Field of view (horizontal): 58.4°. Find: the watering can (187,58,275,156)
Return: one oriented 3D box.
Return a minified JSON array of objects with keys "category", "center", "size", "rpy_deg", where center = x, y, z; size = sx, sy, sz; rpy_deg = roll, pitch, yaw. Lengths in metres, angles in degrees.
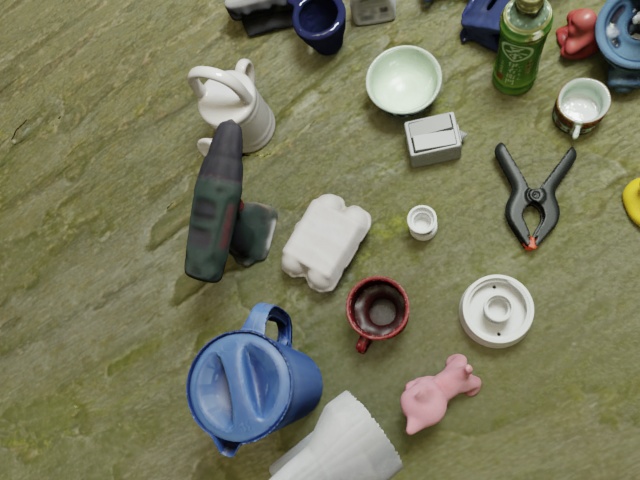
[{"category":"watering can","center":[-0.147,-0.215,0.929],"size":[0.100,0.194,0.173],"rpy_deg":[-7,75,11]}]

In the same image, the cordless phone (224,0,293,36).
[{"category":"cordless phone","center":[-0.105,-0.446,0.979],"size":[0.147,0.185,0.094],"rpy_deg":[-14,74,9]}]

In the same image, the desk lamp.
[{"category":"desk lamp","center":[0.010,0.301,0.761],"size":[0.203,0.214,0.117],"rpy_deg":[-39,72,1]}]

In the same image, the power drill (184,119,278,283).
[{"category":"power drill","center":[-0.135,-0.042,0.877],"size":[0.075,0.209,0.230],"rpy_deg":[10,79,15]}]

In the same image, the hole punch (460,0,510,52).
[{"category":"hole punch","center":[0.287,-0.372,0.925],"size":[0.101,0.091,0.109],"rpy_deg":[33,85,18]}]

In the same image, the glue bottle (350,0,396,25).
[{"category":"glue bottle","center":[0.080,-0.420,0.939],"size":[0.078,0.173,0.037],"rpy_deg":[-4,76,12]}]

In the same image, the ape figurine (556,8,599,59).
[{"category":"ape figurine","center":[0.404,-0.327,0.889],"size":[0.076,0.092,0.078],"rpy_deg":[30,85,17]}]

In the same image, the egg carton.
[{"category":"egg carton","center":[0.008,0.003,0.908],"size":[0.107,0.069,0.150],"rpy_deg":[28,84,17]}]

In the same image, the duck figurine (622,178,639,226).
[{"category":"duck figurine","center":[0.488,-0.055,0.809],"size":[0.077,0.086,0.104],"rpy_deg":[-41,72,0]}]

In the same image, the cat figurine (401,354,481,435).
[{"category":"cat figurine","center":[0.163,0.213,0.799],"size":[0.128,0.118,0.067],"rpy_deg":[-36,72,2]}]

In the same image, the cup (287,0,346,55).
[{"category":"cup","center":[-0.004,-0.369,0.986],"size":[0.117,0.095,0.092],"rpy_deg":[38,87,18]}]

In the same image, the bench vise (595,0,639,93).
[{"category":"bench vise","center":[0.452,-0.346,0.815],"size":[0.121,0.220,0.207],"rpy_deg":[-10,75,10]}]
